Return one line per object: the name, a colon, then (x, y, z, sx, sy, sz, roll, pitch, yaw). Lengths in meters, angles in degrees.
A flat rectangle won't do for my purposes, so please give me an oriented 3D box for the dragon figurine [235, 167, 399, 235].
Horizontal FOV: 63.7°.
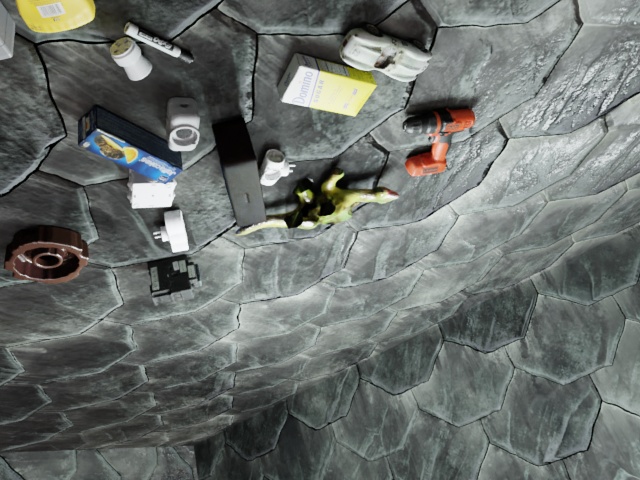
dragon figurine: (0.004, -0.068, 1.353, 0.408, 0.124, 0.240, -19, 160, 19)
